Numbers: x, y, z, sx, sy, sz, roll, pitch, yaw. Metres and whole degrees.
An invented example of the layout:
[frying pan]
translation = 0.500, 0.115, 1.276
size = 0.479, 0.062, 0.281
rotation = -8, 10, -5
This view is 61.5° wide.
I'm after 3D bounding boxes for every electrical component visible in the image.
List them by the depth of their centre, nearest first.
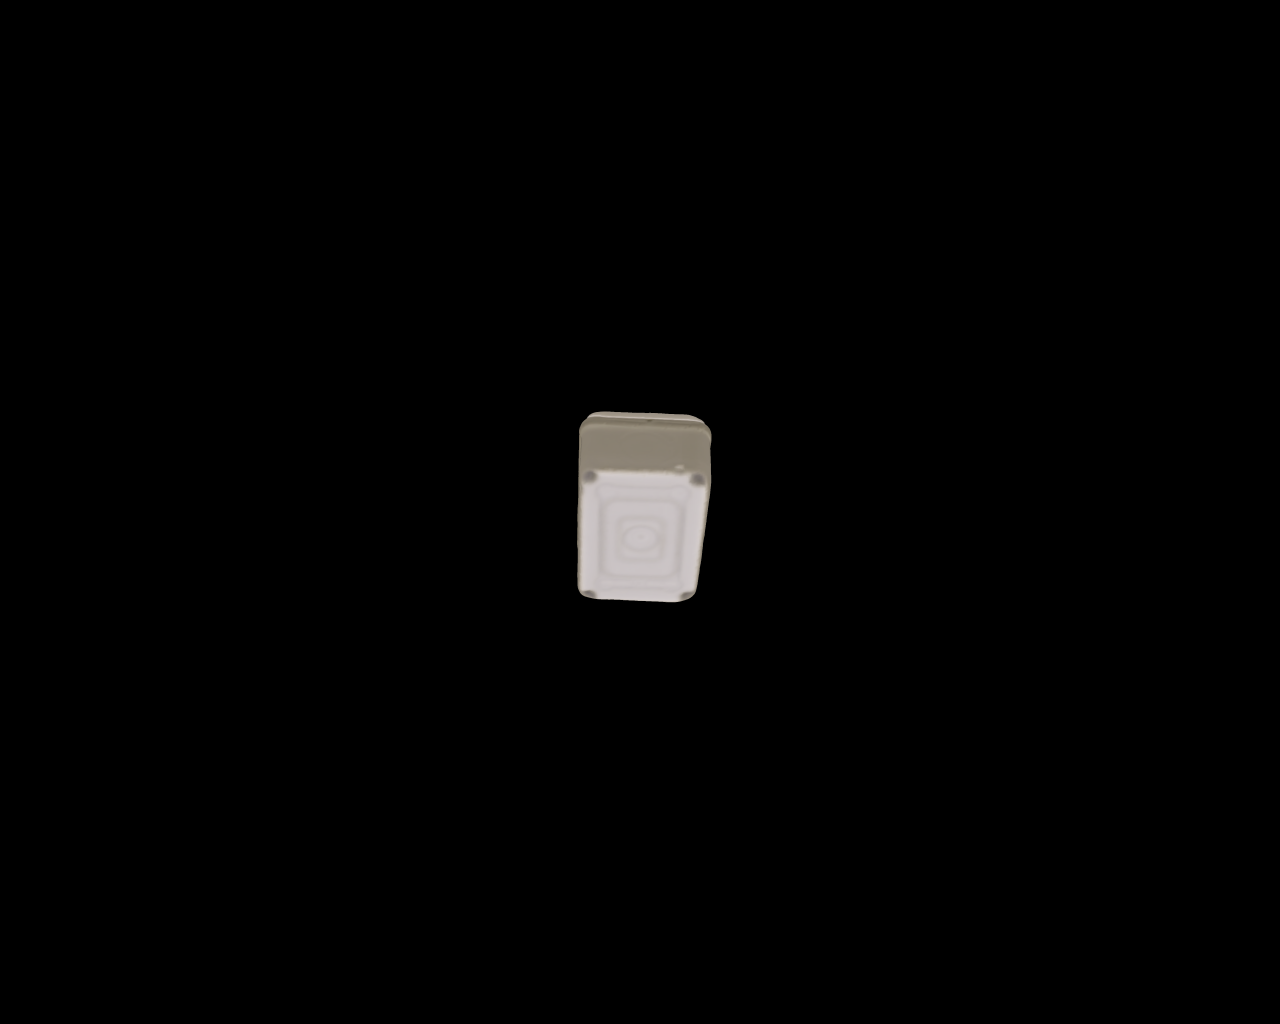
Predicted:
[electrical component]
translation = 0.001, -0.003, 0.650
size = 0.078, 0.113, 0.057
rotation = 2, 43, -2
